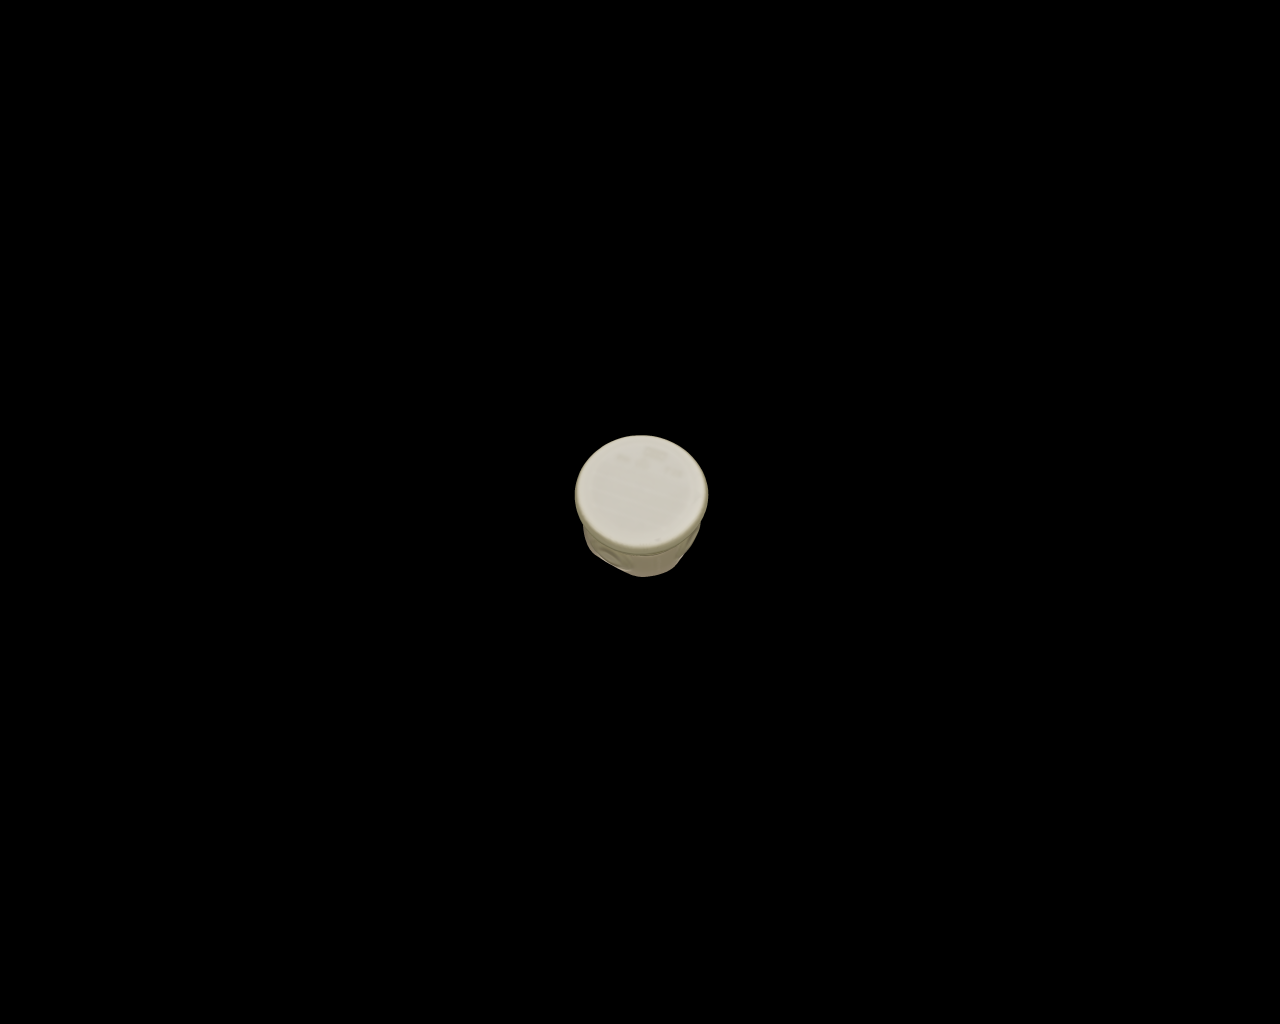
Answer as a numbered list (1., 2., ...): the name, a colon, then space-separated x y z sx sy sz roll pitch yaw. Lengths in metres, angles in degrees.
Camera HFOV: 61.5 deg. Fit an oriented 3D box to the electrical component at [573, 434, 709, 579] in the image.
1. electrical component: 0.001 -0.003 0.650 0.080 0.080 0.051 0 -27 0
